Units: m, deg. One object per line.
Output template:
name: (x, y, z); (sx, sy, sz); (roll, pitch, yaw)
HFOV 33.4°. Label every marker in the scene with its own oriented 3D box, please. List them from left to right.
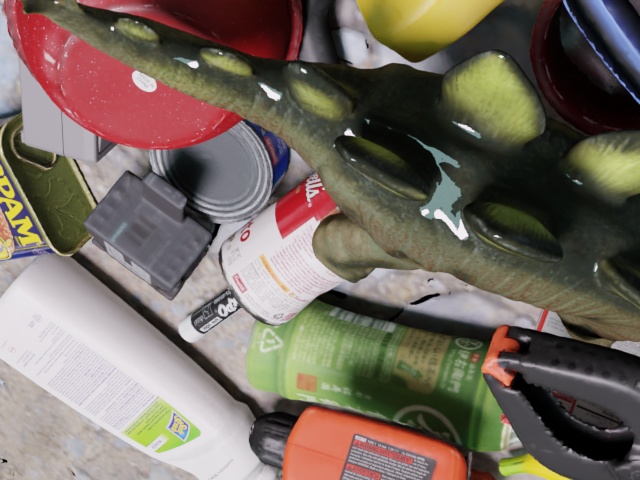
marker: (-0.056, 0.039, 0.749); (0.121, 0.020, 0.020); (-35, 103, 36)

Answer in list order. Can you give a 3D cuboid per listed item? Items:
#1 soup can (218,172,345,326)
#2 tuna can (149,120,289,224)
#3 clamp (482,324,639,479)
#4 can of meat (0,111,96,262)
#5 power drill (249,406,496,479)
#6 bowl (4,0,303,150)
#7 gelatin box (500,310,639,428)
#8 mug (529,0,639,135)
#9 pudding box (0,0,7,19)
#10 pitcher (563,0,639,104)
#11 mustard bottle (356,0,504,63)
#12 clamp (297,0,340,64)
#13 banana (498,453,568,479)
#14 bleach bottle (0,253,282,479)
soup can: (-0.004, 0.001, 0.659); (0.102, 0.068, 0.068); (-35, 103, 26)
tuna can: (-0.064, -0.055, 0.681); (0.086, 0.033, 0.086); (12, 125, 17)
clamp: (0.181, 0.109, 0.556); (0.210, 0.036, 0.165); (39, 135, -9)
can of meat: (-0.217, -0.035, 0.748); (0.084, 0.057, 0.102); (-8, 117, 31)
power drill: (0.028, 0.147, 0.697); (0.184, 0.057, 0.187); (14, 170, 11)
bowl: (-0.089, -0.101, 0.566); (0.162, 0.055, 0.162); (-1, 136, -1)
gelatin box: (0.157, 0.082, 0.638); (0.073, 0.089, 0.030); (22, 152, 10)
mug: (0.158, -0.095, 0.526); (0.093, 0.081, 0.117); (1, 121, 23)
pudding box: (-0.126, -0.176, 0.594); (0.039, 0.090, 0.114); (32, 129, 0)
pitcher: (0.217, -0.089, 0.417); (0.242, 0.145, 0.149); (45, 166, -30)
mustard bottle: (0.099, -0.169, 0.500); (0.192, 0.096, 0.058); (-29, 143, 34)
clamp: (-0.033, -0.145, 0.605); (0.120, 0.039, 0.171); (11, 124, 6)
banana: (0.221, 0.180, 0.712); (0.198, 0.037, 0.070); (30, 147, 5)
bleach bottle: (-0.135, 0.117, 0.809); (0.250, 0.068, 0.103); (40, 129, -8)
